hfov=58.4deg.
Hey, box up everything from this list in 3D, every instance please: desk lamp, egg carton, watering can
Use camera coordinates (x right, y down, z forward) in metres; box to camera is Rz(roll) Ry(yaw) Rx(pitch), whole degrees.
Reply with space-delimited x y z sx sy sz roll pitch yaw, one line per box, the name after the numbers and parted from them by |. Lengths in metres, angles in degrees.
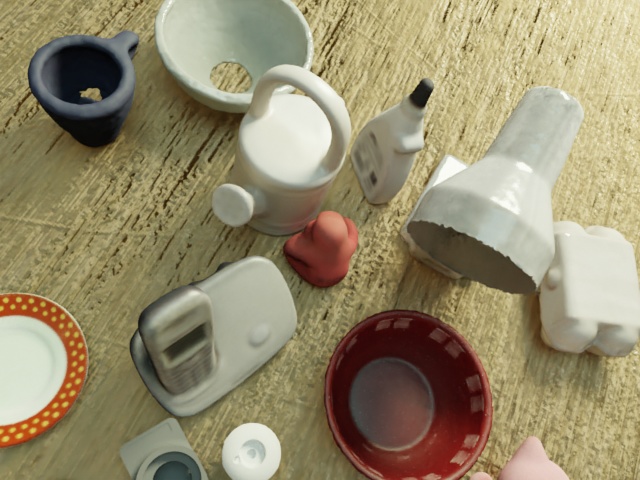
0.155 -0.036 0.545 0.118 0.213 0.203 31 65 0 | desk lamp
0.286 0.052 0.623 0.107 0.069 0.150 8 67 -11 | egg carton
-0.029 -0.078 0.527 0.101 0.194 0.173 18 65 -6 | watering can

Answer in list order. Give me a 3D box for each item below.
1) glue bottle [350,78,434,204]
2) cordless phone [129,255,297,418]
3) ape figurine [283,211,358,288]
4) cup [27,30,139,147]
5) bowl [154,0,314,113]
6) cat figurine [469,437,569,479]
0.077 -0.104 0.575 0.037 0.173 0.078 -12 72 -18 | glue bottle
-0.080 0.064 0.462 0.148 0.185 0.094 -38 81 -24 | cordless phone
0.005 0.002 0.560 0.078 0.092 0.076 -1 69 -14 | ape figurine
-0.218 -0.144 0.561 0.091 0.095 0.118 33 65 1 | cup
-0.094 -0.200 0.626 0.167 0.074 0.167 5 67 -12 | bowl
0.172 0.241 0.491 0.067 0.117 0.128 27 65 -2 | cat figurine
